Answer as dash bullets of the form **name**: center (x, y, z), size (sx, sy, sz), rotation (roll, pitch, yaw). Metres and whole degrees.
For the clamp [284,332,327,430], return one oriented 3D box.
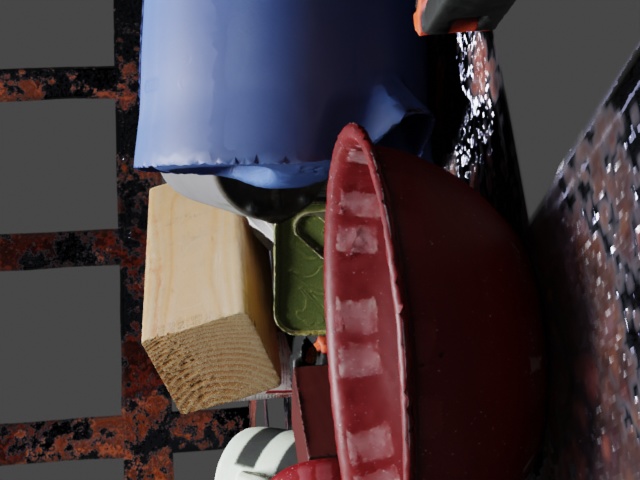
- **clamp**: center (-0.005, 0.113, 0.823), size (0.210, 0.036, 0.164), rotation (132, 136, -74)

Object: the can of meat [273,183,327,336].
- **can of meat**: center (-0.005, 0.001, 0.735), size (0.084, 0.057, 0.102), rotation (-99, 9, -61)

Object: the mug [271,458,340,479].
- **mug**: center (0.012, 0.182, 0.589), size (0.117, 0.093, 0.081), rotation (47, -156, -33)

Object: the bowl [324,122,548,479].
- **bowl**: center (0.039, 0.039, 0.373), size (0.162, 0.055, 0.162), rotation (177, 90, -83)

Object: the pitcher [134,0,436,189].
- **pitcher**: center (-0.023, -0.144, 0.481), size (0.145, 0.149, 0.243), rotation (-6, -83, -85)

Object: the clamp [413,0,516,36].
- **clamp**: center (0.049, -0.124, 0.292), size (0.120, 0.039, 0.171), rotation (-92, 0, -52)

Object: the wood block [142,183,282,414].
- **wood block**: center (-0.094, 0.036, 0.921), size (0.206, 0.090, 0.091), rotation (-99, -11, -52)

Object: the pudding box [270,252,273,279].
- **pudding box**: center (-0.028, 0.028, 1.022), size (0.090, 0.039, 0.113), rotation (99, 169, -62)

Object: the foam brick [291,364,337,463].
- **foam brick**: center (0.012, 0.120, 0.660), size (0.078, 0.051, 0.053), rotation (-101, 11, -50)

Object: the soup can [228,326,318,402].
- **soup can**: center (-0.050, 0.110, 0.964), size (0.068, 0.102, 0.068), rotation (177, 90, -84)
